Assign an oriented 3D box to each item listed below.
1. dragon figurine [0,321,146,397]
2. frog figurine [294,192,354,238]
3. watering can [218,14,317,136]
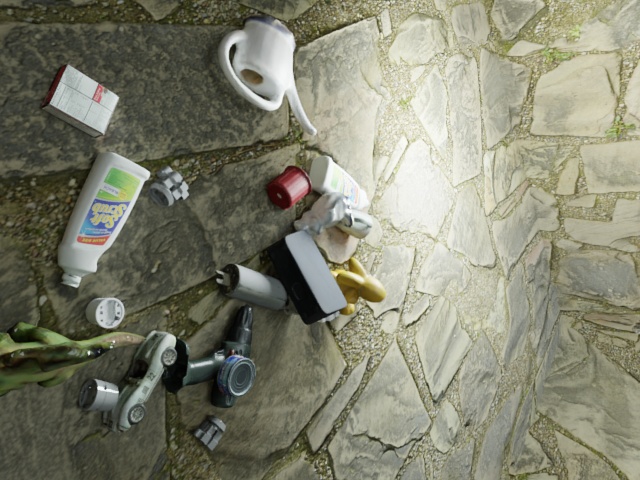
[{"bbox_3d":[-0.414,0.187,0.813,0.412,0.241,0.122,-5,88,-48],"label":"dragon figurine"},{"bbox_3d":[0.004,-0.071,1.415,0.160,0.139,0.121,-5,111,-11],"label":"frog figurine"},{"bbox_3d":[-0.114,-0.421,1.304,0.344,0.103,0.227,27,66,-44],"label":"watering can"}]
